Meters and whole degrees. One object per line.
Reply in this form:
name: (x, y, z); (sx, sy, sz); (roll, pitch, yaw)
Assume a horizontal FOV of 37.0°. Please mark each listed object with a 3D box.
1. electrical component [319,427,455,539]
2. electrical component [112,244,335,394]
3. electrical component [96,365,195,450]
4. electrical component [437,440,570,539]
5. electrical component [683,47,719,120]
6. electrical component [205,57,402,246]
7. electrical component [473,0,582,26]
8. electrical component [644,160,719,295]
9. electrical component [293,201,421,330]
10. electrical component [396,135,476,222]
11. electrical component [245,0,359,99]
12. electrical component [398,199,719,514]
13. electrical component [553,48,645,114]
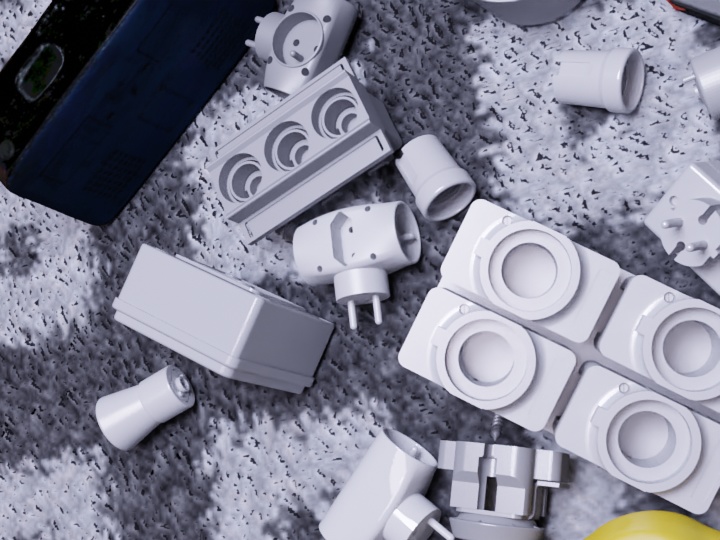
electrical component: (0.025, 0.155, 0.686); (0.079, 0.044, 0.077); (36, 97, 28)
electrical component: (-0.091, 0.034, 0.731); (0.109, 0.109, 0.056); (23, 89, 28)
electrical component: (-0.155, 0.098, 0.791); (0.065, 0.044, 0.044); (-30, 68, 14)
electrical component: (0.085, 0.136, 0.652); (0.078, 0.058, 0.057); (1, 78, 27)
electrical component: (0.233, -0.118, 0.634); (0.078, 0.040, 0.040); (-21, 72, 22)
electrical component: (-0.037, -0.079, 0.750); (0.121, 0.063, 0.078); (-32, 68, 18)
electrical component: (0.107, -0.210, 0.702); (0.099, 0.064, 0.099); (-5, 78, 26)
electrical component: (0.196, -0.023, 0.608); (0.065, 0.077, 0.047); (49, 126, 25)
electrical component: (0.000, 0.000, 0.728); (0.077, 0.043, 0.079); (-13, 75, 24)
electrical component: (0.049, -0.062, 0.718); (0.040, 0.040, 0.046); (-39, 60, 15)
electrical component: (-0.050, -0.165, 0.784); (0.079, 0.044, 0.077); (23, 91, 28)
electrical component: (0.128, 0.046, 0.609); (0.186, 0.060, 0.105); (26, 93, 8)
electrical component: (0.150, -0.120, 0.678); (0.046, 0.040, 0.040); (11, 86, 35)
